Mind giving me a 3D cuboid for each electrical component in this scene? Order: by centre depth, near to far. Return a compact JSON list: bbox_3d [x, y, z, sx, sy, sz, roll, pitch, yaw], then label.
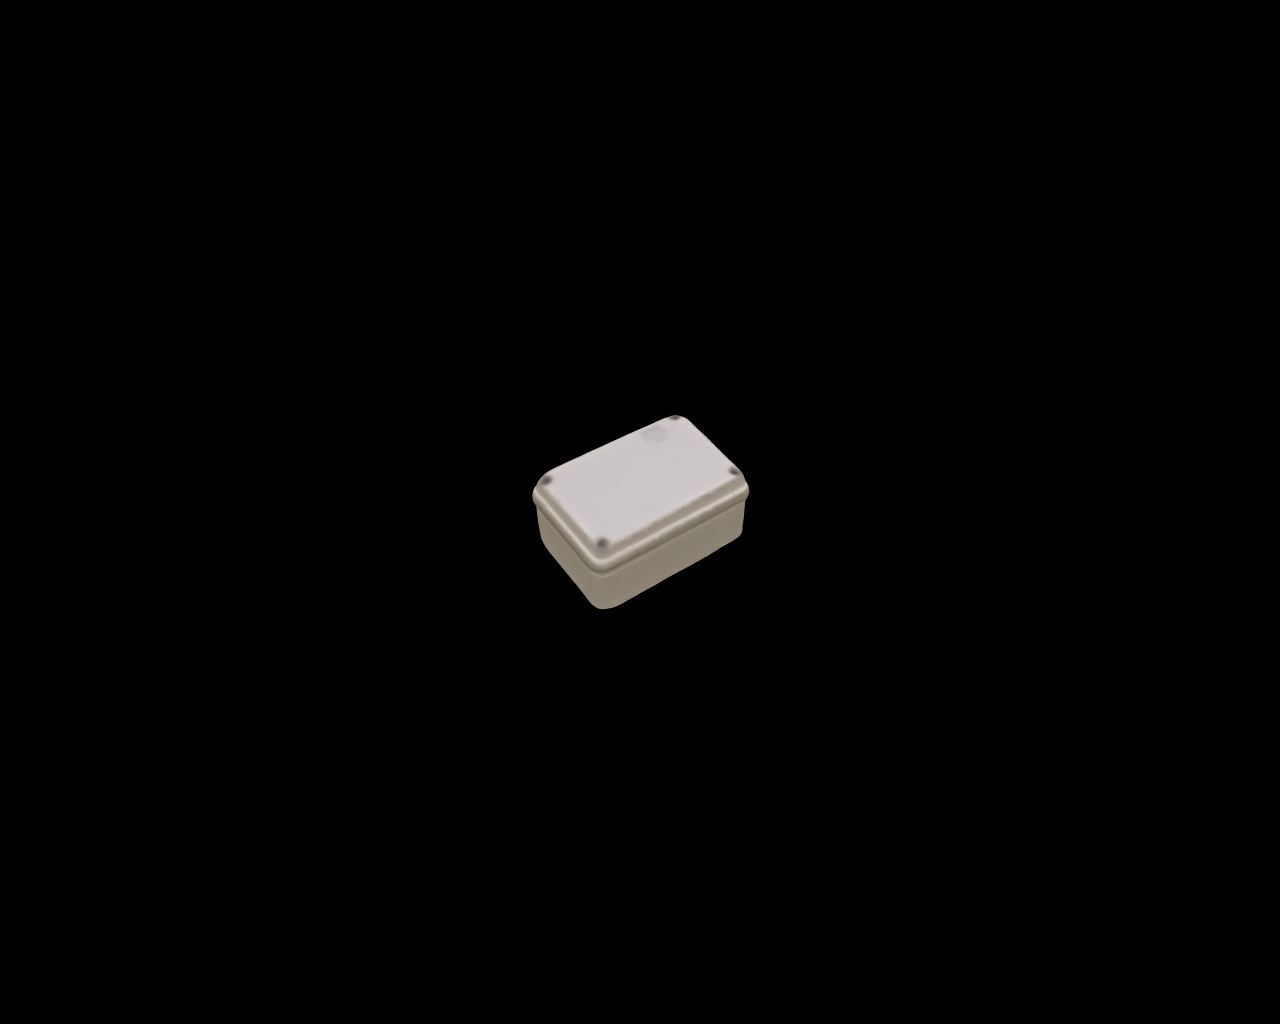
[{"bbox_3d":[0.001,-0.003,0.650,0.113,0.057,0.078,-27,53,-22],"label":"electrical component"}]
